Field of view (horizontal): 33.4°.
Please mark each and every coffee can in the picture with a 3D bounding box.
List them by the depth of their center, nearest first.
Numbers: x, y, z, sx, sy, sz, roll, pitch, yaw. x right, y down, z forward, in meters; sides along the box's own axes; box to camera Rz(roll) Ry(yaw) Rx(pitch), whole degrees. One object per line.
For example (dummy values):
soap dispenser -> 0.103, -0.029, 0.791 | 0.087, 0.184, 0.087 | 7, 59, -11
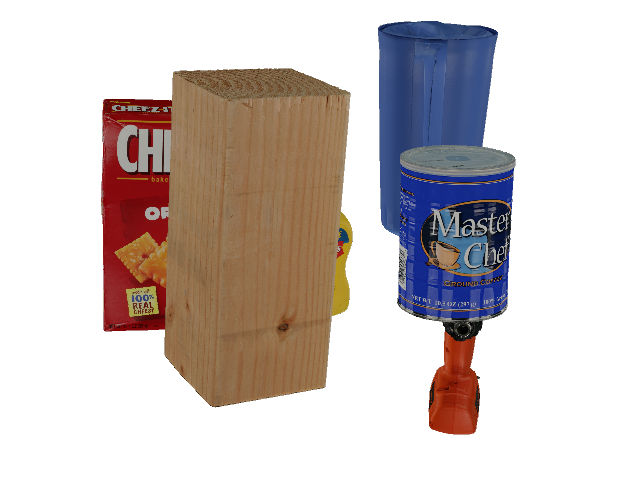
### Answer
coffee can -> 0.122, -0.008, 0.971 | 0.103, 0.140, 0.103 | 0, 16, 0

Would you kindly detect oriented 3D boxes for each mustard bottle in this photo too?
mustard bottle -> -0.005, 0.010, 1.432 | 0.096, 0.192, 0.058 | -5, 26, -18

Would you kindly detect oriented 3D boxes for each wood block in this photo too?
wood block -> -0.046, -0.005, 0.717 | 0.090, 0.206, 0.090 | -6, 22, -28

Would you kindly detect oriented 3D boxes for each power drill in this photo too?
power drill -> 0.151, 0.112, 1.151 | 0.057, 0.188, 0.184 | 7, 25, 8

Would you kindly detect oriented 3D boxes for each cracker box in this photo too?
cracker box -> -0.125, -0.022, 1.017 | 0.164, 0.214, 0.072 | 0, 20, -11

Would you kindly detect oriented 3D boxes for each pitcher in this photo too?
pitcher -> 0.125, -0.124, 1.216 | 0.149, 0.243, 0.145 | -11, 23, -31
